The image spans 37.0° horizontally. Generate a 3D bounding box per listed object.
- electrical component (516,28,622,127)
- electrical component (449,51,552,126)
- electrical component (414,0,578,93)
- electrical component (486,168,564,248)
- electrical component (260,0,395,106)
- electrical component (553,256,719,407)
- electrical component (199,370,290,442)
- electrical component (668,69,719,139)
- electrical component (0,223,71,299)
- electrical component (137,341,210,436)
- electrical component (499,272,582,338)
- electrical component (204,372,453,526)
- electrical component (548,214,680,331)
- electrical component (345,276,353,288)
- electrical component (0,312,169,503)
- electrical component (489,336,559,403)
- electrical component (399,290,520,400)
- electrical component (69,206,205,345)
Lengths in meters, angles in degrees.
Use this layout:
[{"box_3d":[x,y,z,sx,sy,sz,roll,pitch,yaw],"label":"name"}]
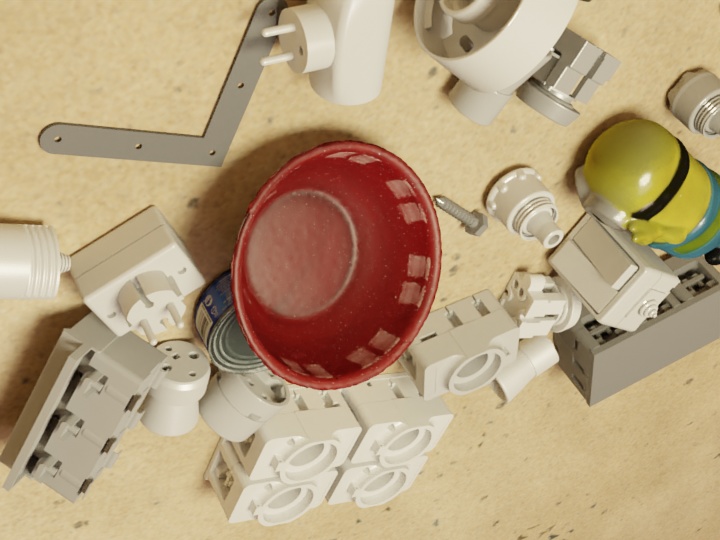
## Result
[{"box_3d":[0.138,-0.131,0.728,0.066,0.048,0.055,14,115,-45],"label":"electrical component"},{"box_3d":[0.088,-0.127,0.699,0.044,0.044,0.065,6,133,-41],"label":"electrical component"},{"box_3d":[0.080,-0.153,0.620,0.064,0.099,0.099,20,118,-40],"label":"electrical component"},{"box_3d":[0.128,-0.042,0.804,0.048,0.062,0.048,-21,141,-18],"label":"electrical component"},{"box_3d":[-0.020,-0.133,0.606,0.079,0.043,0.077,-18,141,-24],"label":"electrical component"},{"box_3d":[0.262,0.050,1.008,0.150,0.061,0.089,-26,143,-11],"label":"electrical component"},{"box_3d":[-0.088,0.095,0.802,0.047,0.055,0.055,-45,142,20],"label":"electrical component"},{"box_3d":[0.269,-0.121,0.822,0.043,0.062,0.043,-20,141,-17],"label":"electrical component"},{"box_3d":[-0.205,-0.005,0.611,0.081,0.043,0.043,1,131,-38],"label":"electrical component"},{"box_3d":[-0.132,0.084,0.763,0.045,0.045,0.055,-8,135,-31],"label":"electrical component"},{"box_3d":[0.155,0.030,0.919,0.055,0.048,0.066,0,132,-27],"label":"electrical component"},{"box_3d":[-0.022,0.150,0.906,0.186,0.060,0.105,-2,133,-35],"label":"electrical component"},{"box_3d":[0.211,0.004,0.889,0.061,0.096,0.061,14,122,-43],"label":"electrical component"},{"box_3d":[0.000,0.000,0.774,0.065,0.044,0.044,-40,143,0],"label":"electrical component"},{"box_3d":[-0.180,0.091,0.709,0.121,0.063,0.078,-57,179,27],"label":"electrical component"},{"box_3d":[0.148,0.085,0.980,0.065,0.044,0.044,-33,144,-9],"label":"electrical component"},{"box_3d":[0.084,0.065,0.896,0.089,0.055,0.050,-22,142,-16],"label":"electrical component"},{"box_3d":[-0.131,0.014,0.659,0.066,0.076,0.047,-32,143,-3],"label":"electrical component"}]
